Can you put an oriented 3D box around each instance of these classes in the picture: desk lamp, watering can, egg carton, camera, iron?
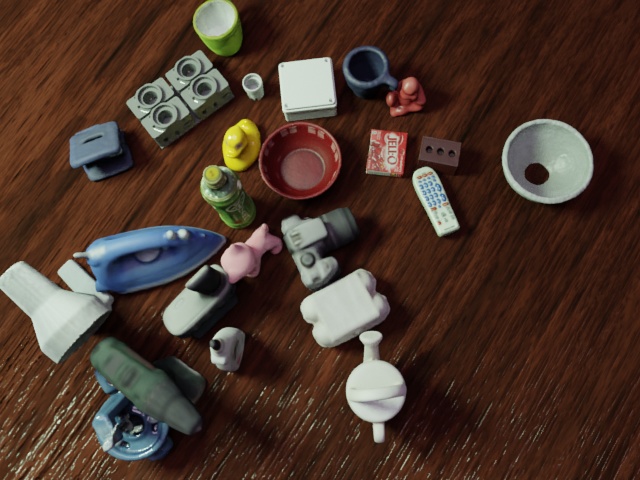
[{"bbox_3d":[-0.452,0.117,1.006,0.203,0.213,0.118,40,82,11],"label":"desk lamp"},{"bbox_3d":[0.090,0.244,0.955,0.101,0.194,0.173,-26,76,-3],"label":"watering can"},{"bbox_3d":[0.047,0.127,1.050,0.150,0.069,0.107,-29,77,-4],"label":"egg carton"},{"bbox_3d":[0.010,0.004,1.065,0.137,0.101,0.143,-24,76,-3],"label":"camera"},{"bbox_3d":[-0.312,0.014,1.060,0.258,0.141,0.118,-15,76,0],"label":"iron"}]

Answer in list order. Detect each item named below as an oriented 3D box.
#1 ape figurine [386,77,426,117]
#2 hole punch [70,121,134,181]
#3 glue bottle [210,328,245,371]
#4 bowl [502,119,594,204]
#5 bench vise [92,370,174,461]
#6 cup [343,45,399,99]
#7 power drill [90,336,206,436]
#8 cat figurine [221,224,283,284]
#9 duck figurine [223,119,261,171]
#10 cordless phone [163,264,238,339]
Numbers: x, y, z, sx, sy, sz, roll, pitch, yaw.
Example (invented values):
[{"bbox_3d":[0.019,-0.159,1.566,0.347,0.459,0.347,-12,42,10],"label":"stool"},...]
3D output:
[{"bbox_3d":[0.174,-0.290,1.131,0.077,0.092,0.076,26,79,9],"label":"ape figurine"},{"bbox_3d":[-0.444,-0.185,1.141,0.108,0.091,0.101,-22,76,-2],"label":"hole punch"},{"bbox_3d":[-0.166,0.187,0.994,0.037,0.173,0.078,5,77,5],"label":"glue bottle"},{"bbox_3d":[0.422,-0.140,1.089,0.167,0.075,0.167,-1,76,3],"label":"bowl"},{"bbox_3d":[-0.344,0.285,0.956,0.207,0.220,0.121,40,82,11],"label":"bench vise"},{"bbox_3d":[0.103,-0.318,1.140,0.117,0.095,0.092,31,80,10],"label":"cup"},{"bbox_3d":[-0.267,0.246,0.967,0.229,0.208,0.076,31,80,10],"label":"power drill"},{"bbox_3d":[-0.134,0.022,1.060,0.067,0.118,0.128,38,81,11],"label":"cat figurine"},{"bbox_3d":[-0.160,-0.197,1.130,0.077,0.086,0.104,16,78,7],"label":"duck figurine"},{"bbox_3d":[-0.226,0.102,1.011,0.094,0.185,0.148,40,82,12],"label":"cordless phone"}]
